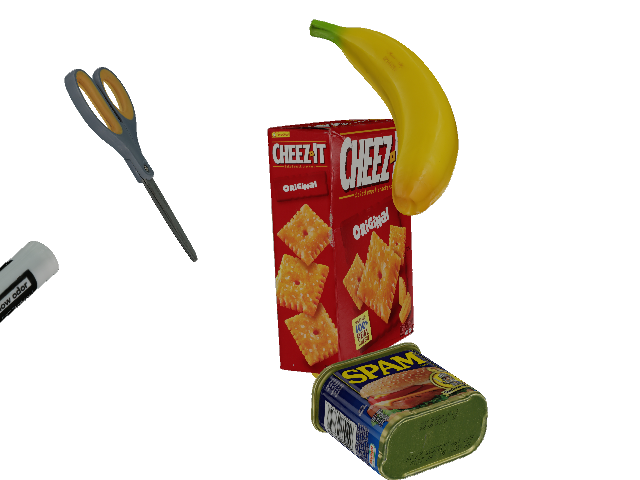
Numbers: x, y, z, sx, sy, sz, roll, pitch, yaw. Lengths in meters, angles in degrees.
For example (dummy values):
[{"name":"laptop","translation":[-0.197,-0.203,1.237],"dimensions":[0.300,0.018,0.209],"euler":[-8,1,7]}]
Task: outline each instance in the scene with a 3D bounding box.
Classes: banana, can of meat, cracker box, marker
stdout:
[{"name":"banana","translation":[0.050,-0.082,0.681],"dimensions":[0.069,0.037,0.198],"euler":[-11,43,-12]},{"name":"can of meat","translation":[0.058,0.123,0.773],"dimensions":[0.101,0.057,0.084],"euler":[-12,27,-32]},{"name":"cracker box","translation":[0.025,-0.001,0.974],"dimensions":[0.072,0.214,0.163],"euler":[3,10,28]},{"name":"marker","translation":[-0.160,0.042,0.461],"dimensions":[0.020,0.020,0.121],"euler":[0,36,39]}]

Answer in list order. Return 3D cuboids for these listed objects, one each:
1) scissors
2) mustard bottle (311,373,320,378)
[{"name":"scissors","translation":[-0.165,-0.079,0.984],"dimensions":[0.016,0.201,0.096],"euler":[-26,27,19]},{"name":"mustard bottle","translation":[0.032,0.092,1.441],"dimensions":[0.096,0.192,0.058],"euler":[-2,20,-6]}]
